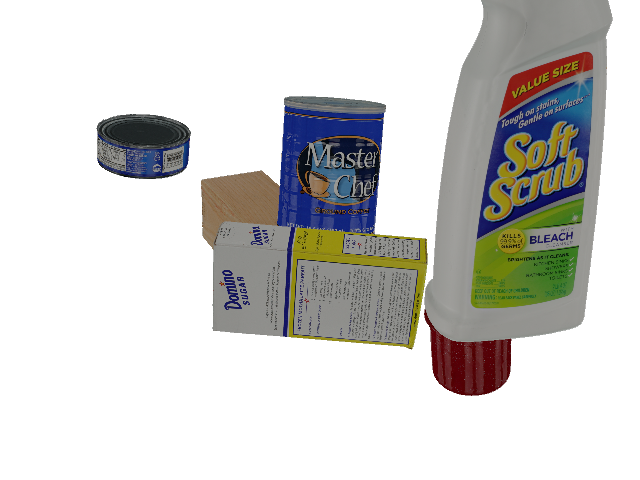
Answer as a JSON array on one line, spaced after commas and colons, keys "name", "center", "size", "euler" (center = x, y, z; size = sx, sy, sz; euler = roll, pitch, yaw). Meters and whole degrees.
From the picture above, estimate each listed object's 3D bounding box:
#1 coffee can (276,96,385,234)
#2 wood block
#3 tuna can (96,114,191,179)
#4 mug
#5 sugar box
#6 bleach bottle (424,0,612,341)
[{"name": "coffee can", "center": [0.010, -0.072, 1.084], "size": [0.103, 0.140, 0.103], "euler": [4, 12, -1]}, {"name": "wood block", "center": [-0.077, -0.010, 1.355], "size": [0.090, 0.090, 0.206], "euler": [-10, 26, -22]}, {"name": "tuna can", "center": [-0.164, -0.087, 0.988], "size": [0.086, 0.034, 0.086], "euler": [6, 25, -3]}, {"name": "mug", "center": [0.160, 0.099, 1.108], "size": [0.093, 0.081, 0.117], "euler": [11, 36, 24]}, {"name": "sugar box", "center": [-0.002, 0.037, 0.905], "size": [0.176, 0.093, 0.048], "euler": [7, 32, 3]}, {"name": "bleach bottle", "center": [0.114, -0.065, 0.626], "size": [0.102, 0.251, 0.068], "euler": [-5, 27, -6]}]
